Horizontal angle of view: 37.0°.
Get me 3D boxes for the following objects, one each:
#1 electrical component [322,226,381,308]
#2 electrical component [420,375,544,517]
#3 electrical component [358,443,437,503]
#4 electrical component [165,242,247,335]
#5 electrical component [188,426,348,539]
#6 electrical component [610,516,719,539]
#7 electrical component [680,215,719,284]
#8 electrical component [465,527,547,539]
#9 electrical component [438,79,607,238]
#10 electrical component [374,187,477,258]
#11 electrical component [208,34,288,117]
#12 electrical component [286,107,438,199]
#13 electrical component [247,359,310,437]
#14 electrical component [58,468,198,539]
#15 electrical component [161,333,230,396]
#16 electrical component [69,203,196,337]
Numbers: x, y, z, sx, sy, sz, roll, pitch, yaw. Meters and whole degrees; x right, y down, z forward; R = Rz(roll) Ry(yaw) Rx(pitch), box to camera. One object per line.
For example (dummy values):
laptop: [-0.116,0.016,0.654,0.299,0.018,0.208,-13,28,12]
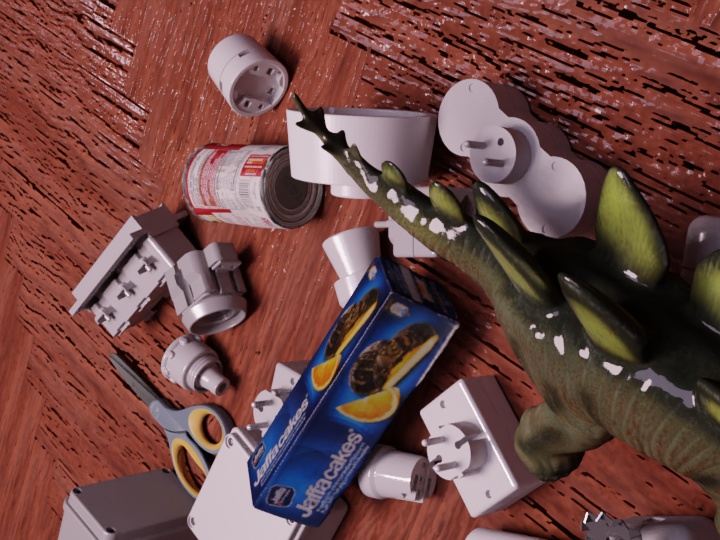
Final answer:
electrical component: [0.000,0.000,0.814,0.045,0.045,0.055,-27,74,41]
electrical component: [0.071,0.120,0.725,0.047,0.076,0.083,-44,62,35]
electrical component: [0.028,0.151,0.793,0.046,0.040,0.040,3,92,38]
electrical component: [-0.131,0.020,0.932,0.078,0.058,0.057,-38,62,37]
electrical component: [-0.078,0.201,0.883,0.109,0.056,0.108,44,119,34]
electrical component: [0.186,0.194,0.631,0.059,0.054,0.095,-12,82,43]
electrical component: [0.228,0.000,0.588,0.095,0.054,0.059,15,101,43]
electrical component: [0.111,0.198,0.711,0.081,0.043,0.043,-1,90,44]
electrical component: [0.097,-0.073,0.699,0.138,0.074,0.052,50,123,31]
electrical component: [0.045,-0.032,0.755,0.077,0.066,0.047,1,91,44]
electrical component: [-0.095,-0.164,0.897,0.047,0.055,0.055,51,123,35]
electrical component: [0.000,-0.083,0.772,0.108,0.108,0.060,13,106,43]
electrical component: [-0.058,0.111,0.848,0.047,0.077,0.065,24,107,41]
electrical component: [-0.203,0.229,0.966,0.078,0.113,0.057,34,117,38]
electrical component: [-0.142,0.089,0.953,0.062,0.048,0.048,32,112,32]
electrical component: [-0.207,0.003,0.998,0.063,0.079,0.121,50,125,6]
